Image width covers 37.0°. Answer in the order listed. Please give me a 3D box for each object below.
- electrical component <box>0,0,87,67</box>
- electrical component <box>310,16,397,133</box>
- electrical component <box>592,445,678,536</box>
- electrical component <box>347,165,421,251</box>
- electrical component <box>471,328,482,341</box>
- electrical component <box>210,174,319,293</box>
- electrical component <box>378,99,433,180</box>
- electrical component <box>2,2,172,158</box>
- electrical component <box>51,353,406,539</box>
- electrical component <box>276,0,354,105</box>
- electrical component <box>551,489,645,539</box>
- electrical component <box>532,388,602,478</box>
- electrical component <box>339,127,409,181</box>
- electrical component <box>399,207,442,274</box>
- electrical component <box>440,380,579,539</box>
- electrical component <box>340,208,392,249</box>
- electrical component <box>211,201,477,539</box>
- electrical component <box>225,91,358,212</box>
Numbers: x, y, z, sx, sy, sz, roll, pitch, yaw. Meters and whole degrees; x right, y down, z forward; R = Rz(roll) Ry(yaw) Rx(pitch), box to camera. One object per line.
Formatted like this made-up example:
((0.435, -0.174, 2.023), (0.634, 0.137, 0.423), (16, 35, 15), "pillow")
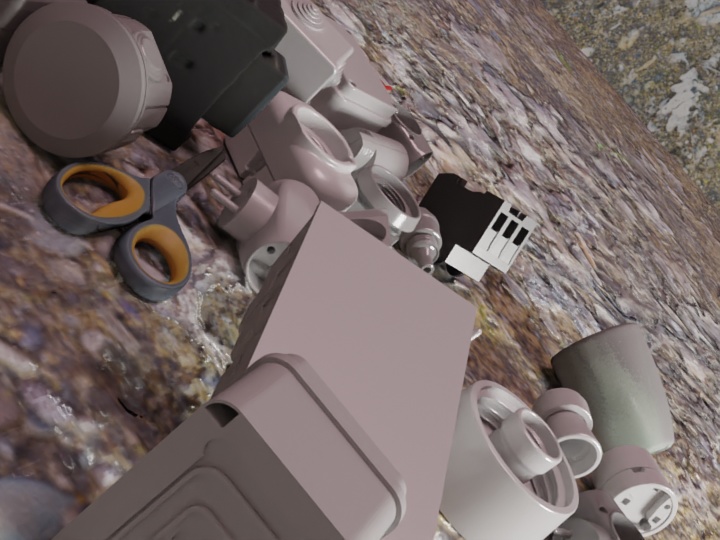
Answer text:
((-0.206, -0.165, 0.590), (0.096, 0.061, 0.062), (51, 23, 6), "electrical component")
((-0.028, -0.162, 0.913), (0.078, 0.057, 0.113), (16, 38, -52), "electrical component")
((0.206, 0.166, 0.814), (0.055, 0.055, 0.047), (37, 21, -25), "electrical component")
((0.006, -0.038, 0.777), (0.078, 0.057, 0.058), (45, 23, -9), "electrical component")
((0.037, 0.049, 0.650), (0.065, 0.077, 0.047), (54, -11, 15), "electrical component")
((-0.060, -0.029, 0.658), (0.079, 0.044, 0.077), (38, 25, -22), "electrical component")
((0.032, -0.123, 0.976), (0.077, 0.044, 0.079), (52, 23, 8), "electrical component")
((-0.145, -0.101, 0.577), (0.080, 0.080, 0.051), (49, 17, 2), "electrical component")
((-0.048, 0.093, 0.395), (0.078, 0.113, 0.057), (50, 25, 4), "electrical component")
((-0.065, -0.158, 0.787), (0.099, 0.100, 0.048), (45, 36, -8), "electrical component")
((0.151, 0.183, 0.698), (0.079, 0.044, 0.077), (27, 31, -42), "electrical component")
((0.153, 0.121, 0.801), (0.045, 0.045, 0.055), (38, 24, -23), "electrical component")
((0.000, -0.092, 0.870), (0.081, 0.043, 0.043), (10, 44, -56), "electrical component")
((0.049, -0.020, 0.853), (0.035, 0.035, 0.061), (34, 30, -32), "electrical component")
((0.090, 0.119, 0.671), (0.108, 0.060, 0.108), (39, 24, -21), "electrical component")
((0.000, 0.000, 0.691), (0.081, 0.042, 0.063), (-93, 179, -55), "electrical component")
((-0.013, 0.063, 0.528), (0.105, 0.060, 0.186), (34, 35, -11), "electrical component")
((-0.044, -0.073, 0.737), (0.054, 0.059, 0.095), (20, 36, -49), "electrical component")
